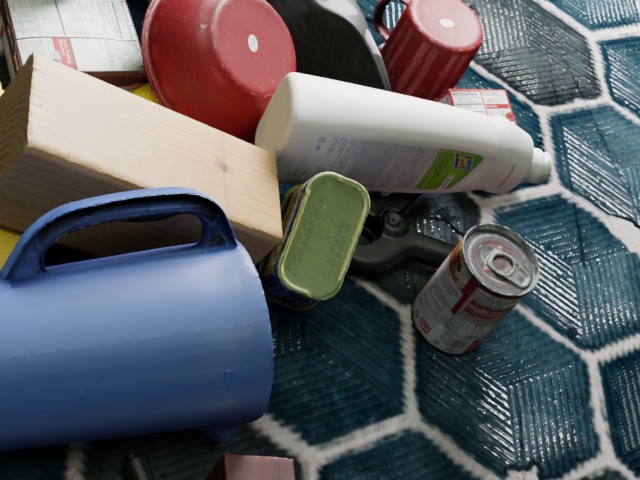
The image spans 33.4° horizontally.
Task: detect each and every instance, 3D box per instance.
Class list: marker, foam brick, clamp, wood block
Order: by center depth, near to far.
[{"bbox_3d":[-0.104,0.197,0.715,0.020,0.020,0.121,-14,63,-31],"label":"marker"},{"bbox_3d":[-0.047,0.191,0.724,0.053,0.051,0.078,9,53,-19],"label":"foam brick"},{"bbox_3d":[-0.138,-0.043,0.788,0.205,0.090,0.091,21,46,-32],"label":"wood block"},{"bbox_3d":[0.060,-0.018,0.931,0.171,0.039,0.120,0,54,-23],"label":"clamp"}]

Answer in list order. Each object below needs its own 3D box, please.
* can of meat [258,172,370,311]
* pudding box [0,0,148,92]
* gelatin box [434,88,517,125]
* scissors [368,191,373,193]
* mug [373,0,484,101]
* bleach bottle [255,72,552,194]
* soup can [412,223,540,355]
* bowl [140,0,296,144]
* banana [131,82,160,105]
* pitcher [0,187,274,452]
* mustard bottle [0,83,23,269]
[{"bbox_3d":[-0.005,0.001,0.833,0.057,0.084,0.102,21,80,-9],"label":"can of meat"},{"bbox_3d":[-0.212,-0.166,0.918,0.113,0.039,0.090,-4,58,-28],"label":"pudding box"},{"bbox_3d":[0.154,-0.101,1.024,0.073,0.030,0.089,-5,73,-32],"label":"gelatin box"},{"bbox_3d":[0.070,-0.099,1.007,0.201,0.016,0.096,-30,76,-36],"label":"scissors"},{"bbox_3d":[0.100,-0.196,1.048,0.093,0.082,0.117,-32,73,-37],"label":"mug"},{"bbox_3d":[0.078,-0.076,0.907,0.250,0.103,0.068,8,57,-20],"label":"bleach bottle"},{"bbox_3d":[0.125,0.042,0.874,0.068,0.102,0.068,12,52,-16],"label":"soup can"},{"bbox_3d":[-0.073,-0.159,0.918,0.161,0.055,0.162,14,69,-41],"label":"bowl"},{"bbox_3d":[-0.138,-0.100,0.908,0.069,0.037,0.197,50,50,-15],"label":"banana"},{"bbox_3d":[-0.161,0.064,0.710,0.242,0.145,0.149,-6,62,-24],"label":"pitcher"},{"bbox_3d":[-0.256,-0.047,0.799,0.096,0.058,0.191,9,54,-21],"label":"mustard bottle"}]
